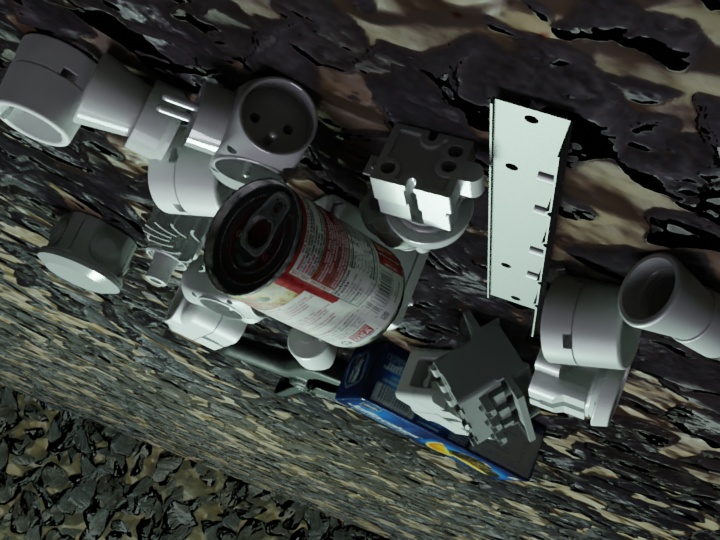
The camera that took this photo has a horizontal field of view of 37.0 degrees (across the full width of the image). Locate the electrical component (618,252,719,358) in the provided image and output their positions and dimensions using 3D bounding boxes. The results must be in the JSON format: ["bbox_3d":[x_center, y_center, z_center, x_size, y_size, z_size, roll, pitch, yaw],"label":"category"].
[{"bbox_3d":[0.182,0.023,0.598,0.065,0.044,0.044,26,163,-28],"label":"electrical component"}]

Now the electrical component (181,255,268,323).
[{"bbox_3d":[-0.101,0.022,0.925,0.077,0.044,0.079,10,159,34],"label":"electrical component"}]

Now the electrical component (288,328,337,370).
[{"bbox_3d":[-0.041,0.076,1.019,0.040,0.040,0.078,16,161,19],"label":"electrical component"}]

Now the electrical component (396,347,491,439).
[{"bbox_3d":[0.081,0.109,0.952,0.089,0.050,0.056,34,159,-33],"label":"electrical component"}]

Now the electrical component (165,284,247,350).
[{"bbox_3d":[-0.141,0.035,0.997,0.059,0.053,0.095,28,162,-16],"label":"electrical component"}]

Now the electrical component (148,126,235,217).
[{"bbox_3d":[-0.096,-0.060,0.668,0.047,0.055,0.055,9,159,26],"label":"electrical component"}]

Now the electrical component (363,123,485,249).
[{"bbox_3d":[0.036,-0.043,0.574,0.066,0.048,0.055,16,154,18],"label":"electrical component"}]

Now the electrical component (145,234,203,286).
[{"bbox_3d":[-0.145,-0.018,0.831,0.043,0.062,0.043,20,162,7],"label":"electrical component"}]

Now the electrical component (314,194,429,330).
[{"bbox_3d":[0.000,0.000,0.712,0.096,0.061,0.061,28,162,-19],"label":"electrical component"}]

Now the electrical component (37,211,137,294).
[{"bbox_3d":[-0.249,-0.015,0.985,0.080,0.051,0.080,20,162,7],"label":"electrical component"}]

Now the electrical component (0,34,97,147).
[{"bbox_3d":[-0.188,-0.107,0.649,0.055,0.047,0.055,20,162,7],"label":"electrical component"}]

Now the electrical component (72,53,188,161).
[{"bbox_3d":[-0.132,-0.094,0.624,0.055,0.045,0.045,26,162,-14],"label":"electrical component"}]

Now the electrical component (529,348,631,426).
[{"bbox_3d":[0.156,0.076,0.757,0.057,0.058,0.078,19,162,18],"label":"electrical component"}]

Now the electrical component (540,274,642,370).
[{"bbox_3d":[0.142,0.032,0.653,0.047,0.055,0.055,8,157,29],"label":"electrical component"}]

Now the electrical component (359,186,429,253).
[{"bbox_3d":[0.026,-0.028,0.646,0.035,0.035,0.061,10,161,34],"label":"electrical component"}]

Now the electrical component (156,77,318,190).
[{"bbox_3d":[-0.072,-0.078,0.588,0.079,0.044,0.077,18,164,-17],"label":"electrical component"}]

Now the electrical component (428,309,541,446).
[{"bbox_3d":[0.099,0.091,0.838,0.078,0.063,0.121,60,179,27],"label":"electrical component"}]
